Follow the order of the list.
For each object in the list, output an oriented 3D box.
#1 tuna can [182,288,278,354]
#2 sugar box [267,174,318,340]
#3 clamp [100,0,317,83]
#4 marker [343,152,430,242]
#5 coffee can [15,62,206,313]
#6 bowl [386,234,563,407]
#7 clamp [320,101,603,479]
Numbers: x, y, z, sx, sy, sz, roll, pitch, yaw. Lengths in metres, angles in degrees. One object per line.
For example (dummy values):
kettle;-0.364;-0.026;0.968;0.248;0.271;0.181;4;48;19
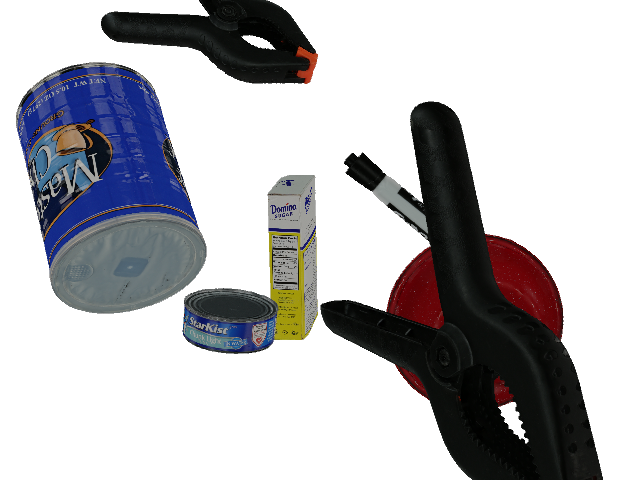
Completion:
tuna can;-0.082;0.073;0.970;0.086;0.034;0.086;6;15;-2
sugar box;-0.032;0.019;1.240;0.048;0.176;0.093;0;17;10
clamp;-0.079;-0.185;0.871;0.171;0.120;0.039;21;-26;-4
marker;0.065;-0.019;0.739;0.121;0.020;0.020;40;-2;-2
coffee can;-0.145;-0.036;0.730;0.102;0.140;0.103;-15;-32;-10
bowl;0.140;0.077;0.929;0.162;0.162;0.055;0;6;-4
clamp;0.074;0.044;0.527;0.036;0.165;0.210;-9;43;-31
